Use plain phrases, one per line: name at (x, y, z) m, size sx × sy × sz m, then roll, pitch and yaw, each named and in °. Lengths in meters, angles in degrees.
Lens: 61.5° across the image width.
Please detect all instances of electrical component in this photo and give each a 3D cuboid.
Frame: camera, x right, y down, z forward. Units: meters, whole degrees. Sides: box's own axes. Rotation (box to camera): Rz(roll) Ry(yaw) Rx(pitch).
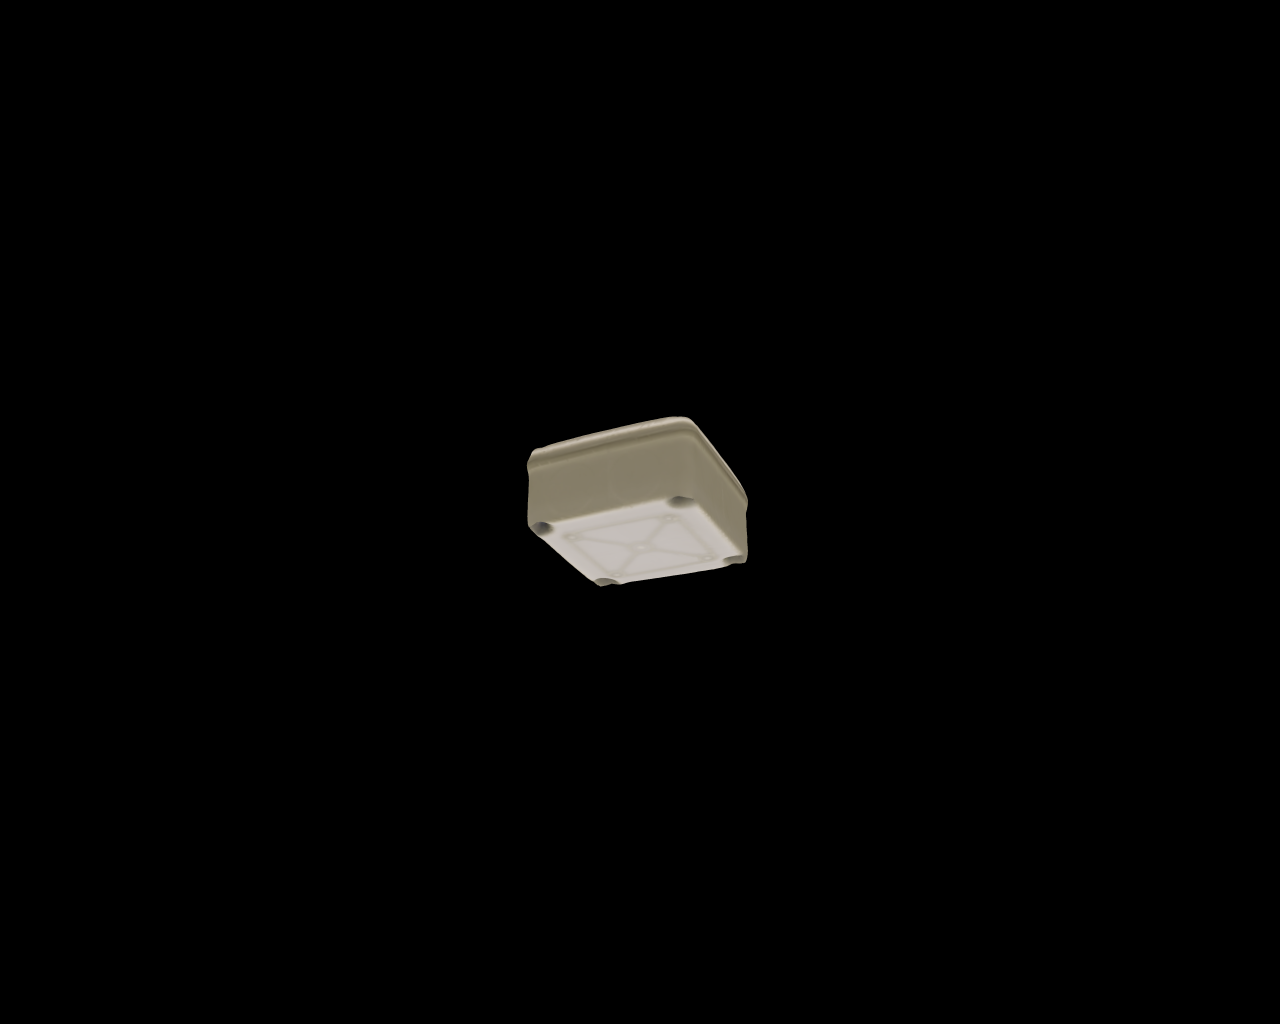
electrical component at (0.001, -0.003, 0.650) m, size 0.109 × 0.056 × 0.108 m, roll -11°, pitch -29°, yaw 21°
